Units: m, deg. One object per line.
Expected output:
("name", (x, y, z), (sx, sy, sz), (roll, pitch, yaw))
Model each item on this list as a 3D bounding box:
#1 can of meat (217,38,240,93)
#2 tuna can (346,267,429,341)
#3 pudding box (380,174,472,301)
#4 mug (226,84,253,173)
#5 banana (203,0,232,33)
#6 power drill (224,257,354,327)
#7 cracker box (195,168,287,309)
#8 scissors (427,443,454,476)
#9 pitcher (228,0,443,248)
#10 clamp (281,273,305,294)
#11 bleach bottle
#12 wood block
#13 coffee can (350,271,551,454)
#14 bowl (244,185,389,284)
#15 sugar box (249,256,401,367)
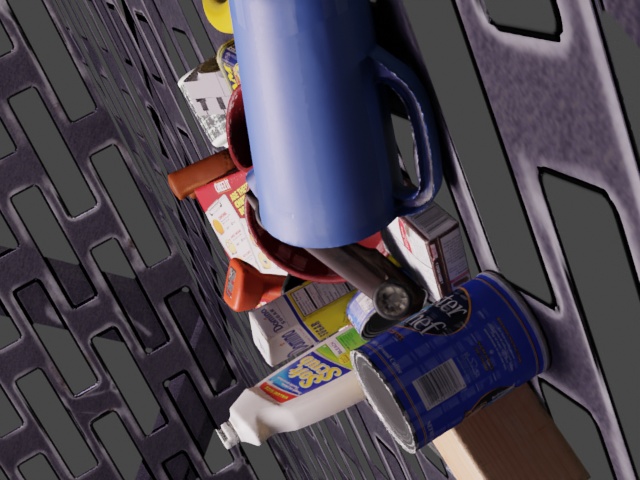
("can of meat", (-0.062, -0.173, 1.192), (0.084, 0.057, 0.102), (38, 154, 55))
("tuna can", (0.071, 0.067, 1.131), (0.034, 0.086, 0.086), (55, 167, 26))
("pudding box", (0.093, -0.003, 0.998), (0.114, 0.039, 0.090), (49, 165, 48))
("mug", (-0.041, -0.129, 1.115), (0.093, 0.081, 0.117), (47, 134, 48))
("banana", (-0.102, -0.263, 1.188), (0.069, 0.037, 0.198), (65, 167, -23))
("power drill", (-0.014, 0.070, 1.277), (0.185, 0.187, 0.057), (-160, 81, -75))
("cracker box", (-0.062, -0.001, 1.444), (0.164, 0.072, 0.213), (-14, 105, 56))
("scissors", (0.175, 0.280, 1.264), (0.201, 0.016, 0.096), (50, 162, -13))
("pitcher", (0.005, -0.122, 0.887), (0.145, 0.149, 0.243), (-120, 16, -51))
("clamp", (-0.008, 0.002, 1.225), (0.039, 0.120, 0.171), (46, -170, -24))
("bleach bottle", (-0.014, 0.195, 1.364), (0.103, 0.250, 0.068), (47, 162, 47))
("wood block", (0.152, 0.165, 1.016), (0.206, 0.090, 0.090), (58, 167, 14))
("coffee can", (0.112, 0.105, 0.924), (0.103, 0.140, 0.103), (56, 167, 20))
("bowl", (0.006, -0.037, 1.096), (0.055, 0.162, 0.162), (-67, -42, -58))
("sugar box", (0.011, 0.069, 1.158), (0.048, 0.176, 0.093), (55, 167, 21))
